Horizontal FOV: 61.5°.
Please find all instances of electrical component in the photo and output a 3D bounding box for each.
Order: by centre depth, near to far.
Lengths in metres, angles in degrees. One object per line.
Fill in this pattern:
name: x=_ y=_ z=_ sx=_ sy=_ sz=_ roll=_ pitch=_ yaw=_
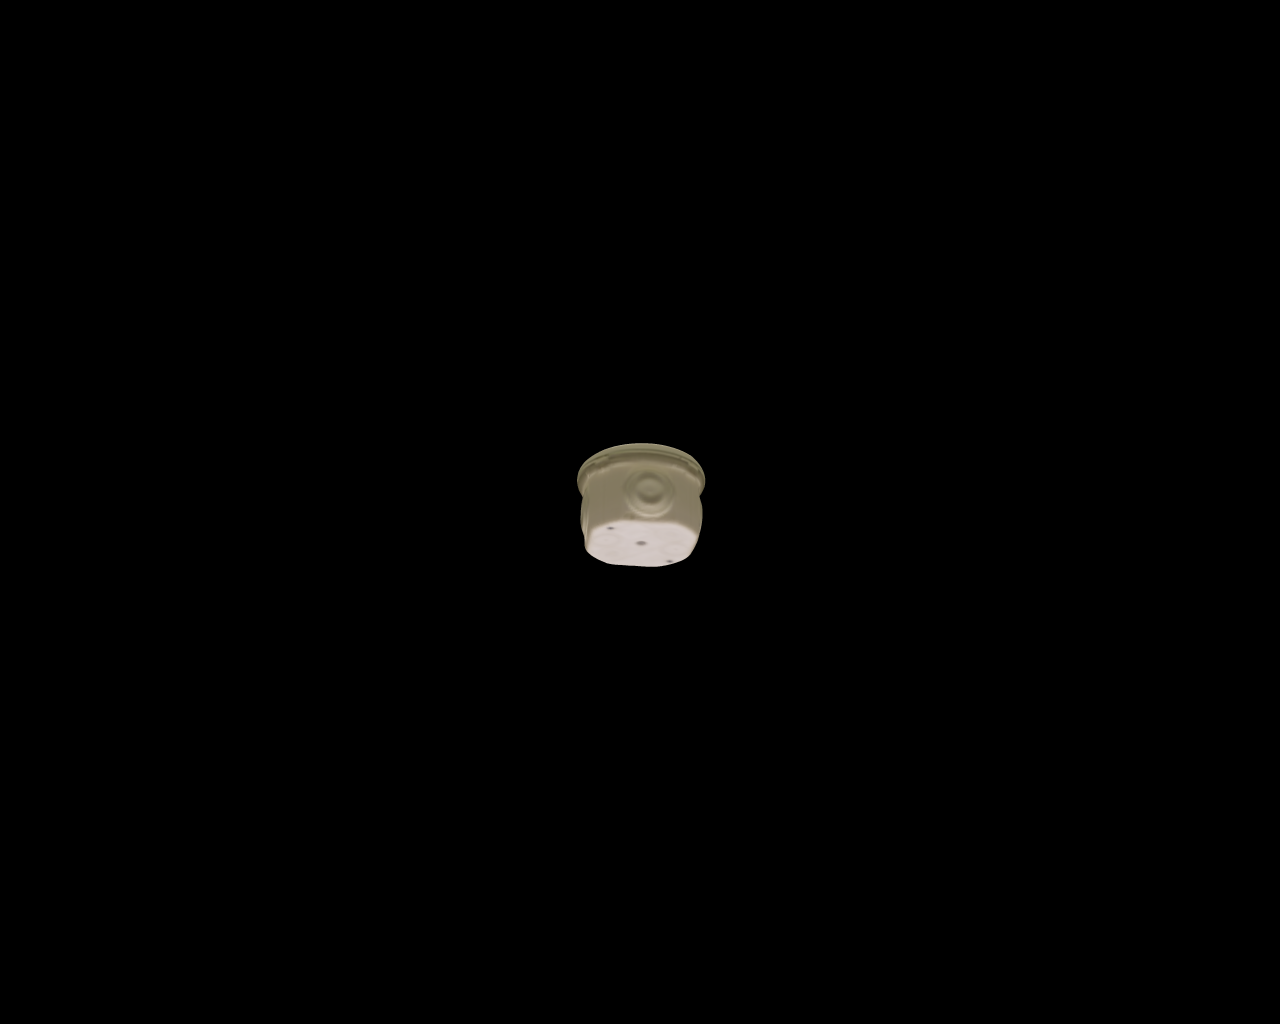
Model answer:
electrical component: x=0.001 y=-0.003 z=0.650 sx=0.080 sy=0.051 sz=0.080 roll=0 pitch=-27 yaw=0
